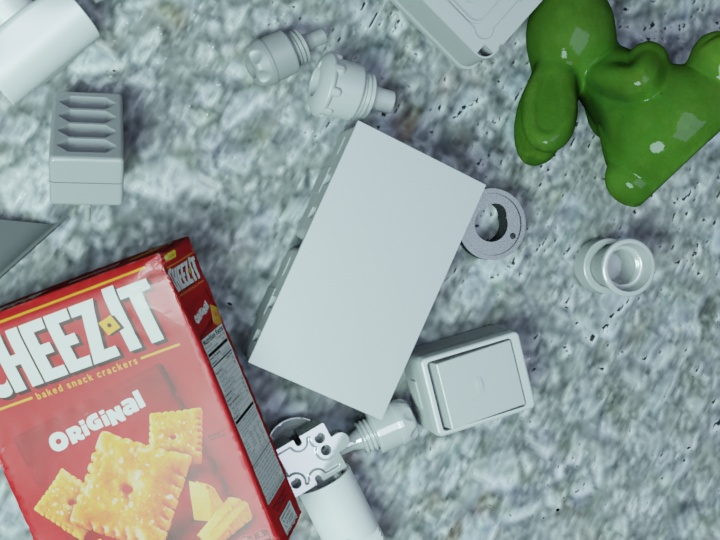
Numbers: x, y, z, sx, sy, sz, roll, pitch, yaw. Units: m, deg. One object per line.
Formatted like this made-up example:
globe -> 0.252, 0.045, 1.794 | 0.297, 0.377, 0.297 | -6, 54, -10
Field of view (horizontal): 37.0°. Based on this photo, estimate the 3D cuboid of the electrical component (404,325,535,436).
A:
electrical component -> 0.089, 0.081, 0.815 | 0.096, 0.061, 0.061 | -15, 96, -13

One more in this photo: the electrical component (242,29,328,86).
electrical component -> -0.053, -0.160, 0.787 | 0.061, 0.035, 0.035 | -27, 98, -14

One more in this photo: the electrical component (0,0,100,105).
electrical component -> -0.234, -0.168, 0.737 | 0.077, 0.044, 0.079 | -42, 100, -9

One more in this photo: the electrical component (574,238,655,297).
electrical component -> 0.198, -0.003, 0.842 | 0.045, 0.055, 0.045 | -1, 92, -14

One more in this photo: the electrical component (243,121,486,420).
electrical component -> 0.000, 0.000, 0.791 | 0.105, 0.060, 0.186 | 25, 86, -13

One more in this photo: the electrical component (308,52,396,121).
electrical component -> -0.005, -0.131, 0.795 | 0.062, 0.048, 0.048 | 12, 89, -20

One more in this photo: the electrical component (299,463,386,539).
electrical component -> -0.010, 0.190, 0.804 | 0.043, 0.043, 0.081 | -27, 98, -11

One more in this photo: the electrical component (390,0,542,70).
electrical component -> 0.070, -0.214, 0.802 | 0.113, 0.057, 0.078 | 43, 82, -11

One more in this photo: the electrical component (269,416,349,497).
electrical component -> -0.043, 0.134, 0.788 | 0.066, 0.055, 0.048 | -29, 98, -11

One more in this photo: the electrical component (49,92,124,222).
electrical component -> -0.188, -0.069, 0.742 | 0.047, 0.083, 0.075 | 0, 130, -14

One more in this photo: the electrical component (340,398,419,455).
electrical component -> 0.011, 0.122, 0.812 | 0.061, 0.035, 0.035 | -22, 97, -10

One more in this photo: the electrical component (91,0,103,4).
electrical component -> -0.217, -0.243, 0.734 | 0.074, 0.052, 0.138 | -33, 99, -10
